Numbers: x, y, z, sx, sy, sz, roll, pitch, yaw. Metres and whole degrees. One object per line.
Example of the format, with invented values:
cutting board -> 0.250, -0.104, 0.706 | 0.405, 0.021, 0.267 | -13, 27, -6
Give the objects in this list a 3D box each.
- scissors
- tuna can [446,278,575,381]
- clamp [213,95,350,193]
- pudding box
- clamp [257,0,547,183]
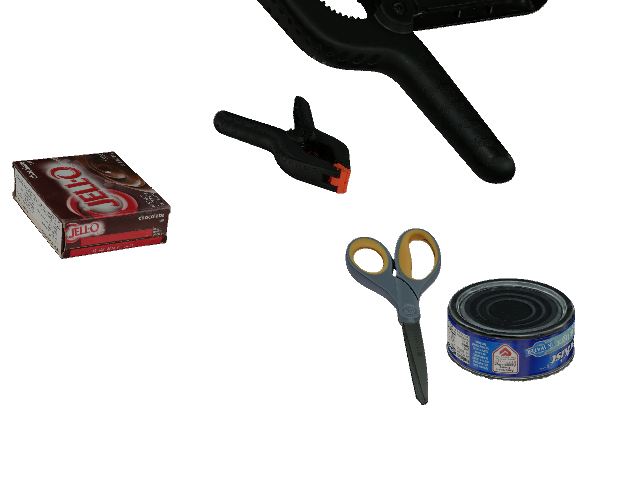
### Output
scissors -> 0.059, 0.057, 0.928 | 0.096, 0.016, 0.201 | 8, 43, 8
tuna can -> 0.128, 0.058, 0.717 | 0.086, 0.034, 0.086 | -3, 24, 1
clamp -> -0.034, -0.103, 1.131 | 0.120, 0.039, 0.172 | -15, 39, -23
pudding box -> -0.185, -0.031, 0.852 | 0.089, 0.039, 0.114 | -9, 30, -34
clamp -> 0.047, -0.128, 0.677 | 0.209, 0.164, 0.036 | 16, -31, -12
